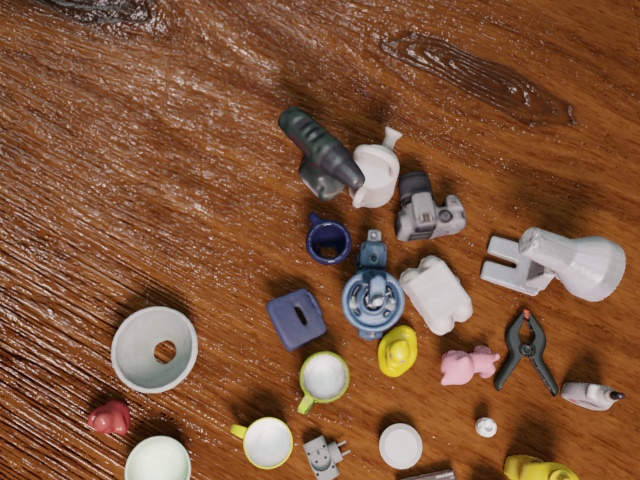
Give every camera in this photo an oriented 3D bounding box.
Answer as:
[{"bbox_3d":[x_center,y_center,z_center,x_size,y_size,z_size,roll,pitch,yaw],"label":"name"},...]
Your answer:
[{"bbox_3d":[0.222,-0.077,1.192,0.143,0.101,0.137,-8,74,-1],"label":"camera"}]

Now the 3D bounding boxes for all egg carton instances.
[{"bbox_3d":[0.235,0.110,1.156,0.107,0.069,0.150,-33,77,-8],"label":"egg carton"}]

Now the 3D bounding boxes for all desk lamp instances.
[{"bbox_3d":[0.438,0.044,1.097,0.203,0.213,0.118,17,75,6],"label":"desk lamp"}]

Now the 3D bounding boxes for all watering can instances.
[{"bbox_3d":[0.111,-0.150,1.165,0.101,0.194,0.173,5,74,3],"label":"watering can"}]

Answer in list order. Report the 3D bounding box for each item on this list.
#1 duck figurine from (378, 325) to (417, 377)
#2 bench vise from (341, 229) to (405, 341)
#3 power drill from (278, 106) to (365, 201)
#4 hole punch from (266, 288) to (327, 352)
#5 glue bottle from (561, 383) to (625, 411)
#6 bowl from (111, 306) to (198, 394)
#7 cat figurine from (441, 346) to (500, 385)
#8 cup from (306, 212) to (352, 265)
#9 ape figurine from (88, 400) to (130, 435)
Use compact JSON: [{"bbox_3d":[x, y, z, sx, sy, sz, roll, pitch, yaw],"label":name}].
[{"bbox_3d":[0.155,0.215,1.119,0.077,0.086,0.105,25,76,7],"label":"duck figurine"},{"bbox_3d":[0.091,0.078,1.089,0.121,0.220,0.207,-15,75,-3],"label":"bench vise"},{"bbox_3d":[0.007,-0.159,1.162,0.076,0.208,0.229,-41,78,-10],"label":"power drill"},{"bbox_3d":[-0.046,0.154,1.136,0.101,0.091,0.108,-28,76,-7],"label":"hole punch"},{"bbox_3d":[0.510,0.286,1.050,0.078,0.173,0.037,18,75,6],"label":"glue bottle"},{"bbox_3d":[-0.317,0.218,1.129,0.167,0.075,0.167,0,74,1],"label":"bowl"},{"bbox_3d":[0.281,0.239,1.094,0.128,0.118,0.067,-13,74,-3],"label":"cat figurine"},{"bbox_3d":[0.011,0.004,1.175,0.092,0.095,0.117,-30,76,-7],"label":"cup"},{"bbox_3d":[-0.403,0.342,1.086,0.077,0.092,0.076,33,77,10],"label":"ape figurine"}]
